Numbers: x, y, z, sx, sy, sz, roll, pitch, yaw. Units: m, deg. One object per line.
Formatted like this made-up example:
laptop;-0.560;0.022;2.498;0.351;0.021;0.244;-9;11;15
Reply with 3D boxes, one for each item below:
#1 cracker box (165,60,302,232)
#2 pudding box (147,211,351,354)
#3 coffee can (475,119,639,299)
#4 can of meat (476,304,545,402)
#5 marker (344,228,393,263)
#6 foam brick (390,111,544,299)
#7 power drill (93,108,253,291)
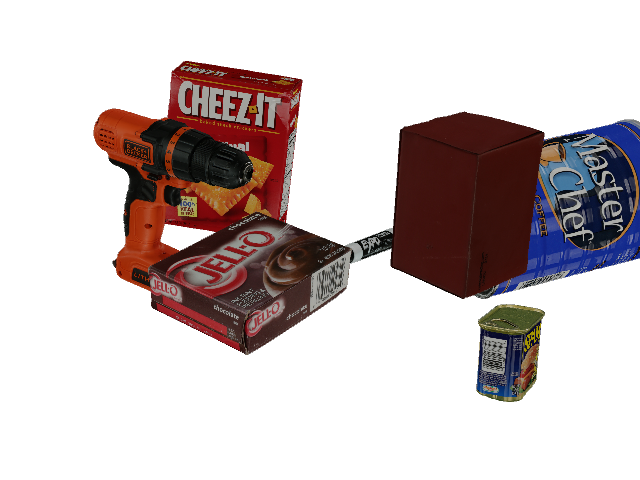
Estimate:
cracker box;-0.120;-0.116;1.415;0.164;0.214;0.072;10;23;6
pudding box;-0.047;0.026;0.730;0.090;0.039;0.113;22;33;32
coffee can;0.169;-0.023;0.769;0.140;0.103;0.103;-13;3;-12
can of meat;0.211;0.125;1.193;0.058;0.084;0.102;8;13;25
marker;0.039;0.007;0.962;0.020;0.020;0.120;0;10;31
foam brick;0.072;-0.019;0.535;0.052;0.078;0.051;-18;32;-39
power drill;-0.149;-0.032;1.092;0.185;0.188;0.057;20;32;27
